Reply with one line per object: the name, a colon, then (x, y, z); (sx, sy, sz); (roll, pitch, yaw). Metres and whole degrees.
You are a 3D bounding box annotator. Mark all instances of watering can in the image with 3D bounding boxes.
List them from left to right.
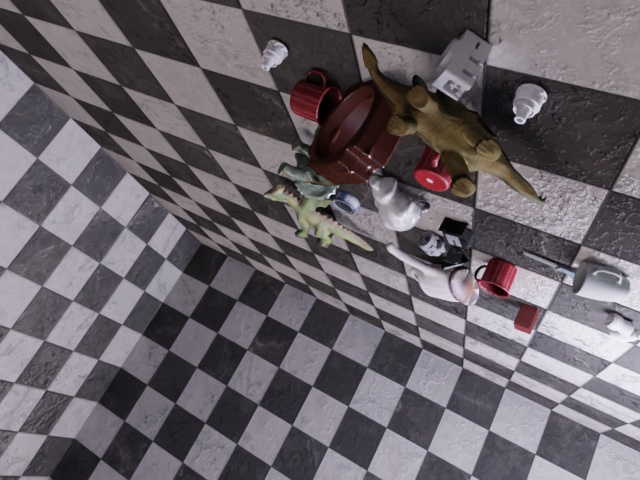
watering can: (0.377, 0.118, 1.681); (0.343, 0.105, 0.224); (39, 160, -33)

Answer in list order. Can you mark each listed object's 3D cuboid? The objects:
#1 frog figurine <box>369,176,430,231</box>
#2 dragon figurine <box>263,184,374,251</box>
frog figurine: (0.187, -0.096, 1.348); (0.158, 0.122, 0.139); (27, -173, -35)
dragon figurine: (0.005, -0.088, 1.747); (0.411, 0.124, 0.238); (19, 154, 7)
